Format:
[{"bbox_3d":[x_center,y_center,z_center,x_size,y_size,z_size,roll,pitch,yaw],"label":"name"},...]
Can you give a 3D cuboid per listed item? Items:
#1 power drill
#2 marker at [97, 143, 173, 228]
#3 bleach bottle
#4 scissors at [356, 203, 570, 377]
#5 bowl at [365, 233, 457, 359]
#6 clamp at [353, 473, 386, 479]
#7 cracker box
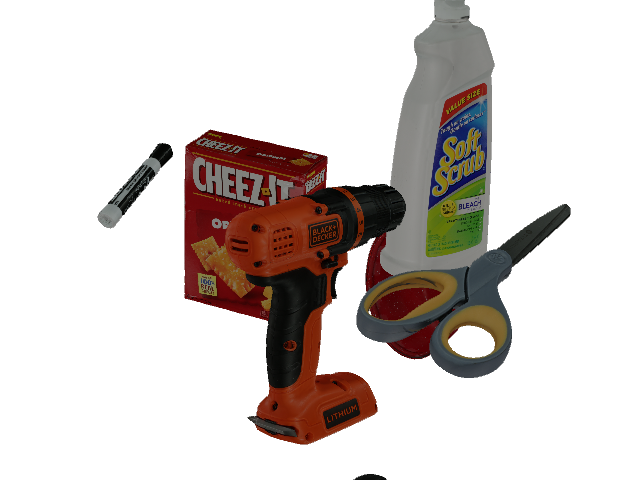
[{"bbox_3d":[0.004,0.052,0.839,0.057,0.188,0.184,7,15,44],"label":"power drill"},{"bbox_3d":[-0.179,-0.056,1.045,0.020,0.020,0.121,0,40,30],"label":"marker"},{"bbox_3d":[0.108,-0.093,0.968,0.102,0.251,0.068,-12,24,-27],"label":"bleach bottle"},{"bbox_3d":[0.113,0.028,0.643,0.201,0.016,0.096,-19,43,-31],"label":"scissors"},{"bbox_3d":[0.123,0.053,1.213,0.055,0.162,0.161,-11,-7,42],"label":"bowl"},{"bbox_3d":[-0.041,0.207,0.653,0.210,0.036,0.164,-3,27,2],"label":"clamp"},{"bbox_3d":[-0.084,-0.012,1.313,0.164,0.214,0.072,14,29,20],"label":"cracker box"}]
